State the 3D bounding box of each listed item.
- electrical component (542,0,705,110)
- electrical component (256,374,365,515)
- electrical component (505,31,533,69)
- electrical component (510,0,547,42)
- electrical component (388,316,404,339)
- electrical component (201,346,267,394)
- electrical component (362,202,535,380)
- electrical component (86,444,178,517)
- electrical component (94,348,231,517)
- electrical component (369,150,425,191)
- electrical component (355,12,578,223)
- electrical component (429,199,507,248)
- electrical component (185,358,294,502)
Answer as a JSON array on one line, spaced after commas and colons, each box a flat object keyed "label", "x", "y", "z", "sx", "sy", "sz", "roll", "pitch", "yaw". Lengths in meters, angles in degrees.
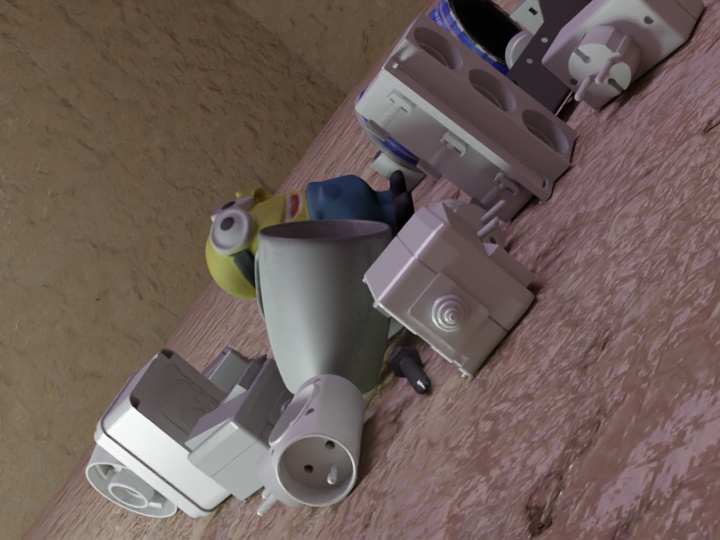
[{"label": "electrical component", "x": 0.146, "y": -0.126, "z": 0.626, "sx": 0.075, "sy": 0.047, "sz": 0.083, "roll": -56, "pitch": 10, "yaw": -34}, {"label": "electrical component", "x": -0.032, "y": 0.106, "z": 0.606, "sx": 0.079, "sy": 0.044, "sz": 0.077, "roll": -49, "pitch": 9, "yaw": 16}, {"label": "electrical component", "x": 0.140, "y": -0.177, "z": 0.885, "sx": 0.040, "sy": 0.040, "sz": 0.078, "roll": -50, "pitch": 9, "yaw": 13}, {"label": "electrical component", "x": 0.190, "y": -0.238, "z": 0.807, "sx": 0.150, "sy": 0.062, "sz": 0.089, "roll": -56, "pitch": 10, "yaw": -27}, {"label": "electrical component", "x": 0.000, "y": 0.033, "z": 0.735, "sx": 0.055, "sy": 0.048, "sz": 0.066, "roll": -41, "pitch": 11, "yaw": 16}, {"label": "electrical component", "x": -0.123, "y": 0.110, "z": 0.995, "sx": 0.096, "sy": 0.061, "sz": 0.062, "roll": -53, "pitch": 9, "yaw": -9}, {"label": "electrical component", "x": 0.046, "y": 0.007, "z": 0.549, "sx": 0.061, "sy": 0.062, "sz": 0.096, "roll": -51, "pitch": 9, "yaw": 4}, {"label": "electrical component", "x": -0.197, "y": 0.181, "z": 0.985, "sx": 0.099, "sy": 0.099, "sz": 0.064, "roll": -41, "pitch": 20, "yaw": 50}, {"label": "electrical component", "x": -0.140, "y": 0.128, "z": 0.840, "sx": 0.057, "sy": 0.113, "sz": 0.078, "roll": -42, "pitch": 12, "yaw": 33}, {"label": "electrical component", "x": 0.045, "y": -0.112, "z": 1.082, "sx": 0.055, "sy": 0.047, "sz": 0.055, "roll": -50, "pitch": 9, "yaw": 11}, {"label": "electrical component", "x": 0.063, "y": -0.090, "z": 0.656, "sx": 0.063, "sy": 0.121, "sz": 0.078, "roll": -48, "pitch": 9, "yaw": 35}, {"label": "electrical component", "x": 0.058, "y": -0.013, "z": 0.630, "sx": 0.079, "sy": 0.043, "sz": 0.077, "roll": -43, "pitch": 12, "yaw": 41}, {"label": "electrical component", "x": -0.071, "y": 0.107, "z": 0.745, "sx": 0.096, "sy": 0.061, "sz": 0.061, "roll": -42, "pitch": 13, "yaw": 47}]
